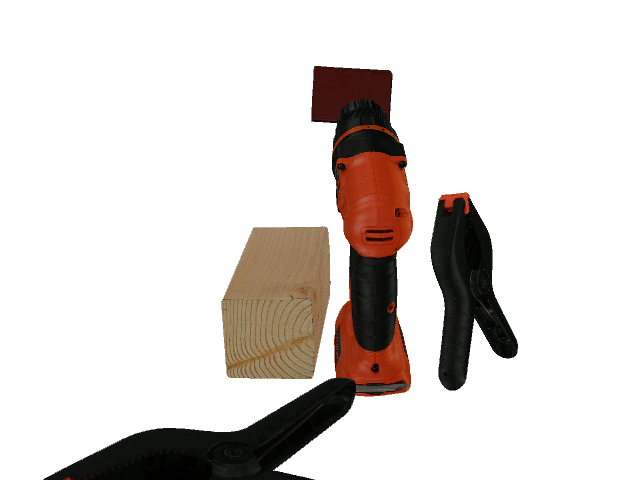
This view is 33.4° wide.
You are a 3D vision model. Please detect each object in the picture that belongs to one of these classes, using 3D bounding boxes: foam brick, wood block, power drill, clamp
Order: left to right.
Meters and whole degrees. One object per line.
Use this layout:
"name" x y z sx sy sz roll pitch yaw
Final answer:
"clamp" -0.045 0.124 0.576 0.209 0.036 0.165 -1 20 -13
"wood block" -0.042 0.062 1.148 0.091 0.090 0.206 0 21 5
"foam brick" 0.030 -0.140 1.036 0.078 0.051 0.053 4 13 2
"power drill" 0.035 0.006 0.794 0.057 0.188 0.184 -2 31 1
"clamp" 0.127 0.047 0.950 0.039 0.171 0.120 -10 13 33
